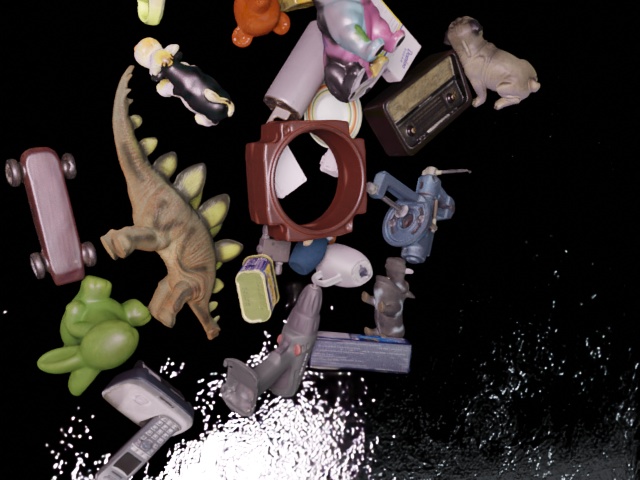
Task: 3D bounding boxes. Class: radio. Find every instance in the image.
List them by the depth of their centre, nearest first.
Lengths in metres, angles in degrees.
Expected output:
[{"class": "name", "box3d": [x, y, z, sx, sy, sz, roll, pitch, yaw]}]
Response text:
[{"class": "radio", "box3d": [0.209, -0.280, 1.114, 0.229, 0.073, 0.131, -40, 115, -20]}]

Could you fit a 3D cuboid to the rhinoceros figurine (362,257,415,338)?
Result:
[{"class": "rhinoceros figurine", "box3d": [0.153, 0.132, 1.143, 0.112, 0.073, 0.190, -3, 100, -30]}]

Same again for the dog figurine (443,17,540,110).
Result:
[{"class": "dog figurine", "box3d": [0.368, -0.388, 1.145, 0.190, 0.173, 0.121, 50, 61, -35]}]

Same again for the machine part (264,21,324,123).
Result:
[{"class": "machine part", "box3d": [-0.028, -0.302, 0.964, 0.079, 0.079, 0.243, 35, 80, -31]}]

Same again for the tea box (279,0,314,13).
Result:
[{"class": "tea box", "box3d": [-0.042, -0.494, 0.930, 0.098, 0.068, 0.169, -23, 108, -28]}]

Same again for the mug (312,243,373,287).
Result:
[{"class": "mug", "box3d": [0.042, 0.056, 1.044, 0.109, 0.107, 0.080, -25, 108, -28]}]

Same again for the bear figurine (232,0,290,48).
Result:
[{"class": "bear figurine", "box3d": [-0.115, -0.424, 0.865, 0.120, 0.132, 0.195, -18, 102, -11]}]

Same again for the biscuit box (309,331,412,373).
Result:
[{"class": "biscuit box", "box3d": [0.079, 0.223, 1.071, 0.203, 0.059, 0.062, 6, 94, -4]}]

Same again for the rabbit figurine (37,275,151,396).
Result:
[{"class": "rabbit figurine", "box3d": [-0.331, 0.140, 0.788, 0.159, 0.170, 0.121, -47, 118, -18]}]

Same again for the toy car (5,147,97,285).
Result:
[{"class": "toy car", "box3d": [-0.394, -0.035, 0.792, 0.089, 0.053, 0.202, -18, 103, -39]}]

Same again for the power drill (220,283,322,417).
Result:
[{"class": "power drill", "box3d": [-0.081, 0.202, 0.956, 0.207, 0.086, 0.231, -34, 142, -56]}]

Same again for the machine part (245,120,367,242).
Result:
[{"class": "machine part", "box3d": [-0.019, -0.103, 0.920, 0.201, 0.087, 0.200, -8, 102, -28]}]

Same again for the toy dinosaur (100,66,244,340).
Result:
[{"class": "toy dinosaur", "box3d": [-0.244, -0.026, 0.862, 0.198, 0.105, 0.470, -38, 125, -30]}]

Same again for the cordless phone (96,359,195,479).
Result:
[{"class": "cordless phone", "box3d": [-0.315, 0.305, 0.878, 0.184, 0.089, 0.146, -46, 118, -13]}]

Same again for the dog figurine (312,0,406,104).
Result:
[{"class": "dog figurine", "box3d": [0.024, -0.360, 0.887, 0.219, 0.191, 0.108, 49, 51, 8]}]

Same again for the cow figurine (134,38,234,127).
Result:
[{"class": "cow figurine", "box3d": [-0.213, -0.249, 0.846, 0.167, 0.098, 0.068, 37, 84, -31]}]

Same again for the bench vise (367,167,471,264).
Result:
[{"class": "bench vise", "box3d": [0.183, -0.078, 1.106, 0.240, 0.129, 0.223, 29, 79, -36]}]

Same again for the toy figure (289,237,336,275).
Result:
[{"class": "toy figure", "box3d": [-0.001, -0.003, 1.034, 0.058, 0.064, 0.154, 35, 65, 3]}]

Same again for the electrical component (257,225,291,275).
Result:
[{"class": "electrical component", "box3d": [-0.088, 0.019, 1.007, 0.063, 0.021, 0.094, 4, 96, -32]}]
